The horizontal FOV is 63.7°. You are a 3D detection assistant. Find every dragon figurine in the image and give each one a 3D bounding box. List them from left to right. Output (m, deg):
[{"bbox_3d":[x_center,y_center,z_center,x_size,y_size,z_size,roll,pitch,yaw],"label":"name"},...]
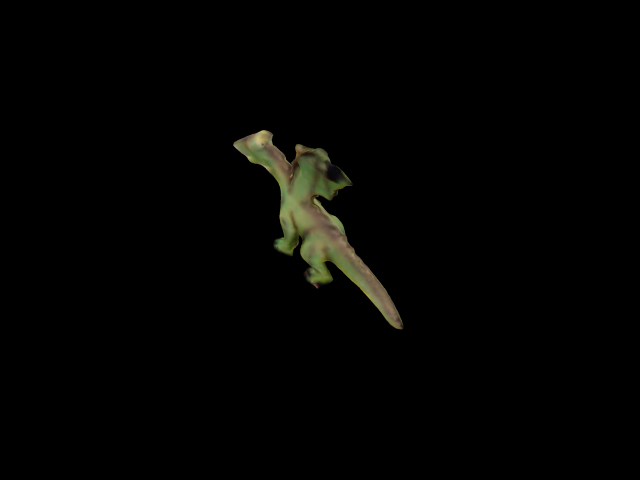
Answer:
[{"bbox_3d":[0.003,-0.043,0.850,0.124,0.415,0.237,-39,-27,-23],"label":"dragon figurine"}]
